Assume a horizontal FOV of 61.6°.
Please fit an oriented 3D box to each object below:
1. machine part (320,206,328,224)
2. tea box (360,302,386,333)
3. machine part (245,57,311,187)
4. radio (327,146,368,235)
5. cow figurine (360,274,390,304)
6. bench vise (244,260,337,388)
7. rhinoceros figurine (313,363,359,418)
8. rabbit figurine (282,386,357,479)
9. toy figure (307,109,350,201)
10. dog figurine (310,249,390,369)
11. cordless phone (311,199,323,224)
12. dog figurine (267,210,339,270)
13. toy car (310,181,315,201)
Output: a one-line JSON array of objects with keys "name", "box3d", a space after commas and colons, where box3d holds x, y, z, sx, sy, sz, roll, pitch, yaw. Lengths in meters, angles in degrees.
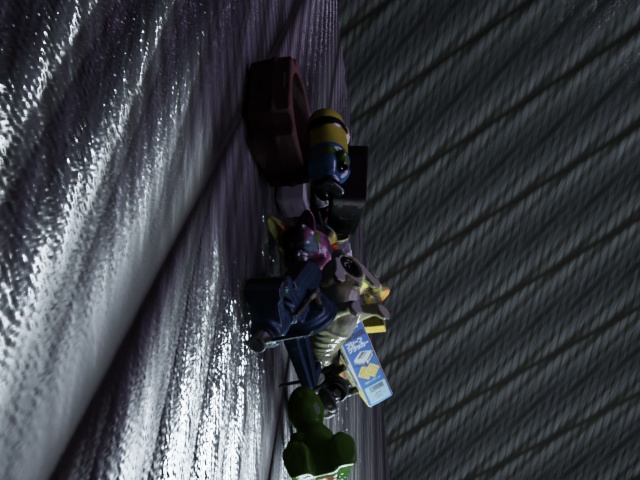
[{"name": "machine part", "box3d": [0.036, -0.091, 1.462, 0.179, 0.056, 0.179, -47, 150, -39]}, {"name": "tea box", "box3d": [0.091, 0.216, 1.456, 0.098, 0.170, 0.068, 57, 27, -67]}, {"name": "machine part", "box3d": [-0.071, -0.214, 0.992, 0.201, 0.087, 0.201, 68, 18, -55]}, {"name": "radio", "box3d": [0.057, -0.102, 1.180, 0.229, 0.073, 0.131, 94, -1, -72]}, {"name": "cow figurine", "box3d": [0.117, 0.121, 1.460, 0.167, 0.068, 0.098, 22, 18, -51]}, {"name": "bench vise", "box3d": [-0.038, 0.151, 0.872, 0.224, 0.129, 0.240, -71, 150, -63]}, {"name": "rhinoceros figurine", "box3d": [0.020, 0.322, 1.169, 0.190, 0.112, 0.073, 155, -90, -86]}, {"name": "rabbit figurine", "box3d": [-0.006, 0.349, 0.961, 0.158, 0.121, 0.170, 79, -5, -49]}, {"name": "toy figure", "box3d": [0.016, -0.161, 0.980, 0.089, 0.082, 0.180, 76, 14, -52]}, {"name": "dog figurine", "box3d": [0.014, 0.133, 1.007, 0.121, 0.190, 0.172, 23, 38, -33]}, {"name": "cordless phone", "box3d": [-0.002, -0.004, 1.311, 0.146, 0.089, 0.184, 27, 53, -79]}, {"name": "dog figurine", "box3d": [-0.030, 0.001, 1.052, 0.219, 0.109, 0.191, 69, 18, -50]}, {"name": "toy car", "box3d": [-0.018, -0.159, 1.153, 0.073, 0.056, 0.201, -87, -162, -49]}]
